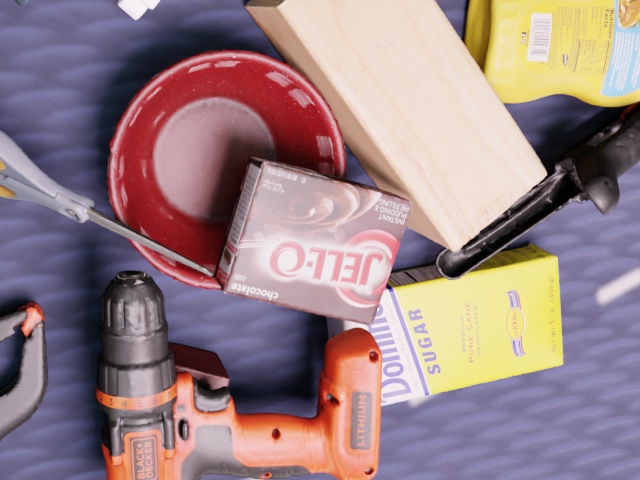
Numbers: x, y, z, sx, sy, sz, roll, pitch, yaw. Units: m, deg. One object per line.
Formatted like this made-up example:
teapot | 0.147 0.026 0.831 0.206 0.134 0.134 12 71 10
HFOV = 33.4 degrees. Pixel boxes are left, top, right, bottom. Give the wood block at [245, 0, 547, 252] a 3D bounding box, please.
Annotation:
wood block | 0.053 -0.104 0.732 0.090 0.091 0.206 -40 111 -5

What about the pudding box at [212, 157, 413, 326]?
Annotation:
pudding box | -0.005 0.001 0.707 0.113 0.039 0.090 14 99 -21

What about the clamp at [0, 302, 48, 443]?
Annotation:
clamp | -0.235 0.123 0.728 0.171 0.039 0.120 -46 112 -2

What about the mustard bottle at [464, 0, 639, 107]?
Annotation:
mustard bottle | 0.203 -0.147 0.784 0.191 0.058 0.096 0 103 -17

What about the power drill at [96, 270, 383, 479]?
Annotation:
power drill | -0.054 0.104 0.712 0.187 0.057 0.184 -3 108 -14

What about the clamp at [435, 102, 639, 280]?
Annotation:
clamp | 0.192 -0.048 0.759 0.209 0.165 0.036 -36 95 -31

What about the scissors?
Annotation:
scissors | -0.161 -0.033 0.657 0.202 0.096 0.016 20 66 12

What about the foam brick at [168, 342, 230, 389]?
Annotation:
foam brick | -0.104 0.118 0.759 0.051 0.053 0.078 18 97 -20

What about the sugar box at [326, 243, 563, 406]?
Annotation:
sugar box | 0.095 0.066 0.811 0.176 0.048 0.093 -12 107 -15

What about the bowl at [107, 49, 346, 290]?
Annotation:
bowl | -0.066 -0.050 0.728 0.162 0.055 0.162 -4 105 -16
